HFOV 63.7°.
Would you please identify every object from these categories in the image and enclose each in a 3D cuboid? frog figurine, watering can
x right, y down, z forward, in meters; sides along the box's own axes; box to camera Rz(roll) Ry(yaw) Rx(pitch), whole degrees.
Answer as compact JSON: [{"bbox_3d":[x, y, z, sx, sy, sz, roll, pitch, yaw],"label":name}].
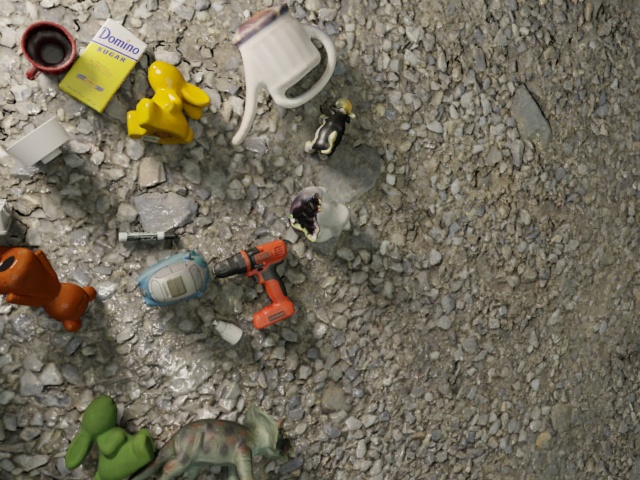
[{"bbox_3d":[0.004,-0.064,1.267,0.160,0.122,0.137,-10,91,-59],"label":"frog figurine"},{"bbox_3d":[-0.115,-0.391,1.173,0.351,0.104,0.222,-42,108,-16],"label":"watering can"}]
